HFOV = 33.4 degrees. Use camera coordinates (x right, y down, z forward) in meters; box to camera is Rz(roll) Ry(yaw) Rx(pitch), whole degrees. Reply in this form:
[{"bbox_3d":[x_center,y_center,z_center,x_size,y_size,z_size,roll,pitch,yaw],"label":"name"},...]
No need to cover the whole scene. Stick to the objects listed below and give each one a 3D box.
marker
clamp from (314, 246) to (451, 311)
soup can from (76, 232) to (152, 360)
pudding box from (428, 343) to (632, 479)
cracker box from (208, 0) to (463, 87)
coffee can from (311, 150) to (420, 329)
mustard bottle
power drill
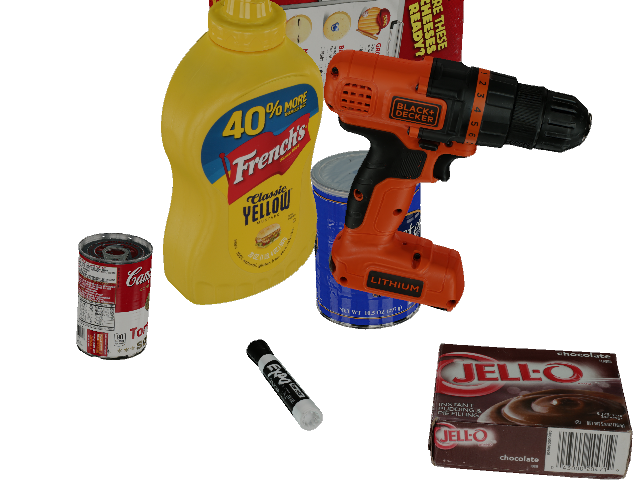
[{"bbox_3d":[-0.030,0.109,0.831,0.020,0.020,0.121,0,21,-25],"label":"marker"},{"bbox_3d":[0.069,0.014,1.239,0.164,0.036,0.210,-20,50,-38],"label":"clamp"},{"bbox_3d":[-0.194,0.052,0.998,0.068,0.102,0.068,6,21,-2],"label":"soup can"},{"bbox_3d":[0.124,0.100,0.640,0.113,0.039,0.090,4,25,7],"label":"pudding box"},{"bbox_3d":[0.013,-0.210,0.899,0.213,0.164,0.072,-17,41,-17],"label":"cracker box"},{"bbox_3d":[0.044,-0.002,1.010,0.103,0.140,0.103,-2,26,1],"label":"coffee can"},{"bbox_3d":[-0.043,-0.058,0.596,0.096,0.192,0.058,-22,45,-30],"label":"mustard bottle"},{"bbox_3d":[0.085,-0.041,0.774,0.184,0.188,0.057,13,35,6],"label":"power drill"}]
